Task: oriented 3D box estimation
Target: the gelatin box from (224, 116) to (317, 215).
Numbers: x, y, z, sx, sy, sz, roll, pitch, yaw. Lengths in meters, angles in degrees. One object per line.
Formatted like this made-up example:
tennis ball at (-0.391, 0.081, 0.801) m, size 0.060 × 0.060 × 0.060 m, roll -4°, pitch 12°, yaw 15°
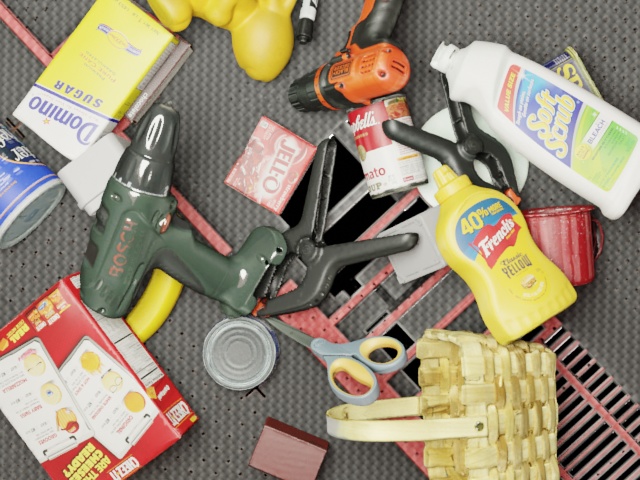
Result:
gelatin box at (-0.054, -0.084, 1.203) m, size 0.073 × 0.030 × 0.089 m, roll 31°, pitch 92°, yaw 2°

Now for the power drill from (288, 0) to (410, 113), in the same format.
power drill at (0.041, -0.230, 1.153) m, size 0.057 × 0.185 × 0.187 m, roll 21°, pitch 75°, yaw -35°

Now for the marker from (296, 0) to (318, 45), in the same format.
marker at (-0.010, -0.272, 1.186) m, size 0.020 × 0.020 × 0.121 m, roll 8°, pitch 71°, yaw 3°

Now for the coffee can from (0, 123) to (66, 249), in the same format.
coffee can at (-0.368, -0.074, 1.185) m, size 0.140 × 0.103 × 0.103 m, roll 43°, pitch 92°, yaw 2°

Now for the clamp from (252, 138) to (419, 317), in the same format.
clamp at (-0.008, 0.001, 1.178) m, size 0.210 × 0.036 × 0.165 m, roll -42°, pitch 63°, yaw 21°

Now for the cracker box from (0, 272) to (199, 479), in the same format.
cracker box at (-0.263, 0.165, 1.181) m, size 0.164 × 0.072 × 0.214 m, roll -38°, pitch 89°, yaw 19°

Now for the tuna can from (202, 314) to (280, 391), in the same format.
tuna can at (-0.089, 0.127, 1.205) m, size 0.086 × 0.033 × 0.086 m, roll 0°, pitch 90°, yaw 3°

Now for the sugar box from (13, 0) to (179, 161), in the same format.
sugar box at (-0.244, -0.177, 1.165) m, size 0.093 × 0.048 × 0.176 m, roll 37°, pitch 92°, yaw 1°

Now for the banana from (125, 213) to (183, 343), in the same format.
banana at (-0.188, 0.046, 1.203) m, size 0.069 × 0.037 × 0.198 m, roll 15°, pitch 100°, yaw -1°

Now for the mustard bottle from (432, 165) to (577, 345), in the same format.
mustard bottle at (0.175, 0.006, 1.100) m, size 0.096 × 0.058 × 0.192 m, roll -29°, pitch 80°, yaw -19°

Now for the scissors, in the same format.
scissors at (0.020, 0.109, 1.146) m, size 0.096 × 0.202 × 0.016 m, roll -30°, pitch 126°, yaw -11°

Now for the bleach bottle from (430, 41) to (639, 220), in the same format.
bleach bottle at (0.226, -0.127, 1.119) m, size 0.251 × 0.068 × 0.102 m, roll 31°, pitch 95°, yaw 5°

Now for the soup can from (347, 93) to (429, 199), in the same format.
soup can at (0.075, -0.103, 1.177) m, size 0.068 × 0.068 × 0.102 m, roll -15°, pitch 90°, yaw 3°

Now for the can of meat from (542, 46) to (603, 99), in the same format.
can of meat at (0.261, -0.147, 1.174) m, size 0.084 × 0.057 × 0.102 m, roll -29°, pitch 89°, yaw 5°

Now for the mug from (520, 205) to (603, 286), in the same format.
mug at (0.264, 0.006, 1.165) m, size 0.117 × 0.093 × 0.081 m, roll -9°, pitch 96°, yaw -33°

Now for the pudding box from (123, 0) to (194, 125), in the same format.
pudding box at (-0.212, -0.202, 1.207) m, size 0.090 × 0.039 × 0.113 m, roll 37°, pitch 93°, yaw 2°

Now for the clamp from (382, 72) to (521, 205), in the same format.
clamp at (0.158, -0.108, 1.158) m, size 0.171 × 0.039 × 0.120 m, roll 41°, pitch 71°, yaw -12°

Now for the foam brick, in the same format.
foam brick at (-0.035, 0.239, 1.193) m, size 0.078 × 0.053 × 0.051 m, roll 23°, pitch 92°, yaw 3°
